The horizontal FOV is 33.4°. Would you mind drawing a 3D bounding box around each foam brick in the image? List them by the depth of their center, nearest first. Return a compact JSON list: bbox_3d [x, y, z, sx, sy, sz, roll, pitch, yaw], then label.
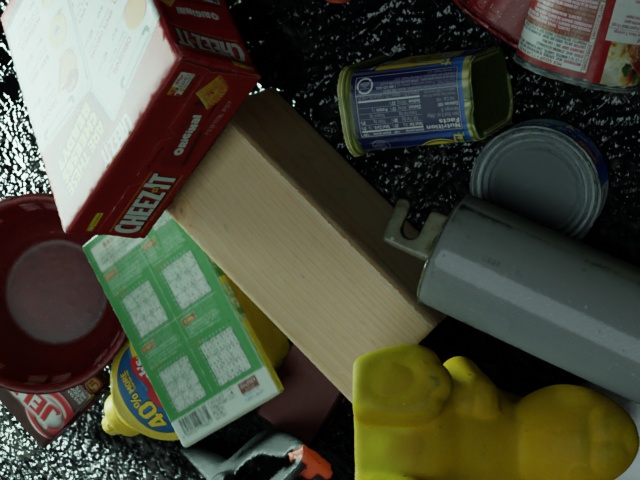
[{"bbox_3d":[-0.002,0.108,0.806,0.051,0.052,0.078,34,118,13],"label":"foam brick"}]

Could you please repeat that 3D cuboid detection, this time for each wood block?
[{"bbox_3d":[-0.005,0.001,0.751,0.206,0.090,0.091,45,120,8],"label":"wood block"}]

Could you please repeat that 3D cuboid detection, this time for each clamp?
[{"bbox_3d":[-0.071,0.202,0.790,0.036,0.164,0.210,39,140,-21],"label":"clamp"}]

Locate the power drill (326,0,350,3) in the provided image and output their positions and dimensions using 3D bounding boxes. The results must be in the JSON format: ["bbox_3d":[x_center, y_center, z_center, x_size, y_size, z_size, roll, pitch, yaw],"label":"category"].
[{"bbox_3d":[0.029,-0.260,0.650,0.185,0.057,0.187,-24,92,45],"label":"power drill"}]

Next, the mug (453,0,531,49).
[{"bbox_3d":[0.130,-0.166,0.639,0.082,0.093,0.117,-57,42,24],"label":"mug"}]

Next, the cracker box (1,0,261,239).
[{"bbox_3d":[-0.137,-0.133,0.727,0.164,0.071,0.214,-49,52,35],"label":"cracker box"}]

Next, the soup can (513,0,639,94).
[{"bbox_3d":[0.147,-0.135,0.555,0.069,0.068,0.102,21,113,19],"label":"soup can"}]

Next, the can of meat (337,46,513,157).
[{"bbox_3d":[0.070,-0.091,0.678,0.084,0.102,0.057,-3,104,25],"label":"can of meat"}]

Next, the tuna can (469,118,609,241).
[{"bbox_3d":[0.143,-0.036,0.697,0.086,0.033,0.086,9,110,24],"label":"tuna can"}]

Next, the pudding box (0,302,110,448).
[{"bbox_3d":[-0.249,0.114,0.940,0.113,0.039,0.090,48,121,5],"label":"pudding box"}]

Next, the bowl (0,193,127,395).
[{"bbox_3d":[-0.224,0.043,0.874,0.162,0.055,0.162,0,88,4],"label":"bowl"}]

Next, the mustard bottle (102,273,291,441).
[{"bbox_3d":[-0.115,0.106,0.859,0.192,0.058,0.096,-39,84,31],"label":"mustard bottle"}]
